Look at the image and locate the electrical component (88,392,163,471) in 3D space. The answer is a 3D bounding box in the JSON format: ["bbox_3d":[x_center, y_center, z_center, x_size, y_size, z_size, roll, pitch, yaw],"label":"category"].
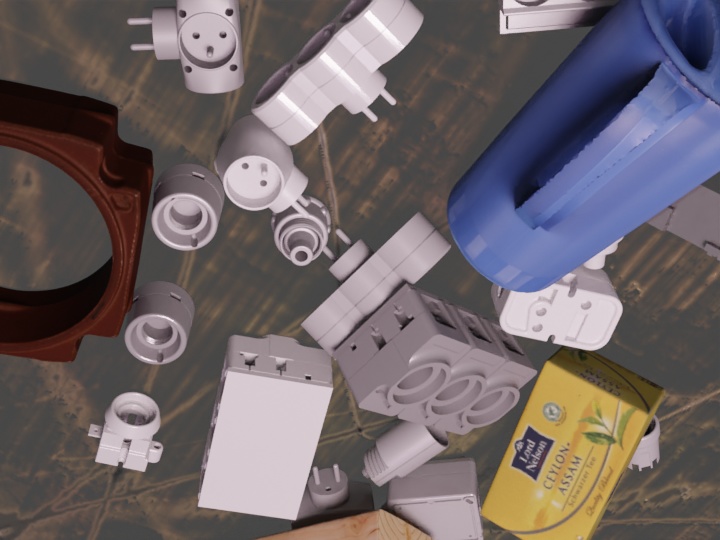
[{"bbox_3d":[-0.202,0.140,0.942,0.066,0.048,0.055,14,126,-12],"label":"electrical component"}]

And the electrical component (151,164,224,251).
[{"bbox_3d":[-0.134,-0.048,0.832,0.055,0.047,0.055,-2,121,-3],"label":"electrical component"}]

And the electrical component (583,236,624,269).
[{"bbox_3d":[0.191,-0.031,0.866,0.043,0.043,0.062,-2,123,-2],"label":"electrical component"}]

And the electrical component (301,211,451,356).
[{"bbox_3d":[0.000,0.000,0.868,0.073,0.052,0.138,46,110,0],"label":"electrical component"}]

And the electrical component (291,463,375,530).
[{"bbox_3d":[-0.027,0.211,0.996,0.077,0.043,0.079,-7,121,0],"label":"electrical component"}]

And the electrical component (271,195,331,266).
[{"bbox_3d":[-0.046,-0.026,0.842,0.048,0.062,0.048,-2,121,-3],"label":"electrical component"}]

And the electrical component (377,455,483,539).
[{"bbox_3d":[0.064,0.214,0.998,0.096,0.061,0.061,-7,121,9],"label":"electrical component"}]

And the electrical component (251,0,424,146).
[{"bbox_3d":[-0.006,-0.139,0.783,0.138,0.052,0.074,-40,115,19],"label":"electrical component"}]

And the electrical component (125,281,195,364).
[{"bbox_3d":[-0.166,0.044,0.885,0.055,0.047,0.055,-2,121,-3],"label":"electrical component"}]

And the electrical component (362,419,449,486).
[{"bbox_3d":[0.036,0.163,0.971,0.081,0.043,0.043,-37,116,17],"label":"electrical component"}]

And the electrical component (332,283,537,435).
[{"bbox_3d":[0.065,0.080,0.877,0.089,0.061,0.150,-44,141,20],"label":"electrical component"}]

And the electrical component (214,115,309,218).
[{"bbox_3d":[-0.066,-0.069,0.806,0.044,0.077,0.079,-38,116,17],"label":"electrical component"}]

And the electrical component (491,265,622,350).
[{"bbox_3d":[0.160,0.022,0.886,0.095,0.059,0.053,12,119,-11],"label":"electrical component"}]

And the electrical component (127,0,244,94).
[{"bbox_3d":[-0.124,-0.168,0.762,0.079,0.044,0.077,-2,121,-2],"label":"electrical component"}]

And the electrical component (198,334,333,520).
[{"bbox_3d":[-0.083,0.136,0.937,0.089,0.061,0.150,10,120,-10],"label":"electrical component"}]

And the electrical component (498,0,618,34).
[{"bbox_3d":[0.155,-0.211,0.744,0.121,0.063,0.078,-5,121,-1],"label":"electrical component"}]

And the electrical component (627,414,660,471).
[{"bbox_3d":[0.255,0.156,0.985,0.040,0.040,0.046,-14,127,5],"label":"electrical component"}]
